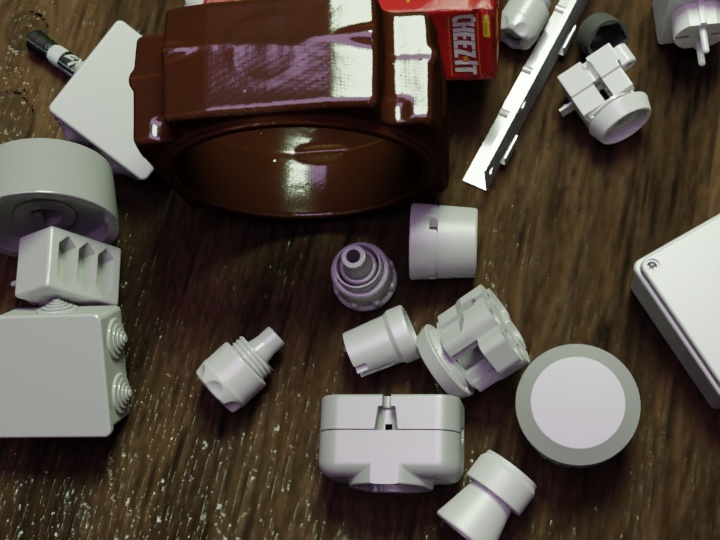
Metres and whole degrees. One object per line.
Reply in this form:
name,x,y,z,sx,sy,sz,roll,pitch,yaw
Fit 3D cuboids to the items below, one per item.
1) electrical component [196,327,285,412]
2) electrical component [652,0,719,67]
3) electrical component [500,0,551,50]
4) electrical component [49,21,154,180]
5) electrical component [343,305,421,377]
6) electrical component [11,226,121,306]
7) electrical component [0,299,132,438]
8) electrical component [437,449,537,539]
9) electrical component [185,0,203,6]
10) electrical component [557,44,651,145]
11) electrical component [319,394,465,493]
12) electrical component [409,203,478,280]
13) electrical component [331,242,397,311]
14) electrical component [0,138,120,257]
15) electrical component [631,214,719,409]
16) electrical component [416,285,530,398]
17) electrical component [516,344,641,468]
electrical component,-0.082,0.068,0.771,0.062,0.043,0.043,-43,71,-7
electrical component,0.244,-0.186,0.780,0.047,0.083,0.075,-5,71,7
electrical component,0.131,-0.202,0.829,0.035,0.035,0.061,27,76,16
electrical component,-0.178,-0.127,0.830,0.100,0.048,0.099,37,80,-13
electrical component,0.016,0.052,0.763,0.046,0.040,0.040,-23,70,7
electrical component,-0.230,0.006,0.807,0.077,0.066,0.047,-15,67,35
electrical component,-0.216,0.071,0.772,0.100,0.048,0.099,-2,99,9
electrical component,0.085,0.154,0.715,0.045,0.045,0.055,36,80,18
electrical component,-0.113,-0.203,0.869,0.035,0.035,0.061,-43,73,-6
electrical component,0.181,-0.126,0.789,0.066,0.048,0.055,-33,68,10
electrical component,0.022,0.118,0.730,0.095,0.053,0.059,-2,72,12
electrical component,0.060,-0.020,0.771,0.047,0.055,0.055,1,72,6
electrical component,0.000,0.000,0.769,0.048,0.062,0.048,-3,72,8
electrical component,-0.235,-0.058,0.805,0.108,0.108,0.060,-9,65,6
electrical component,0.257,0.020,0.725,0.109,0.056,0.108,-29,70,-1
electrical component,0.076,0.052,0.737,0.057,0.078,0.058,-35,109,14
electrical component,0.145,0.093,0.721,0.080,0.051,0.080,-3,72,8
